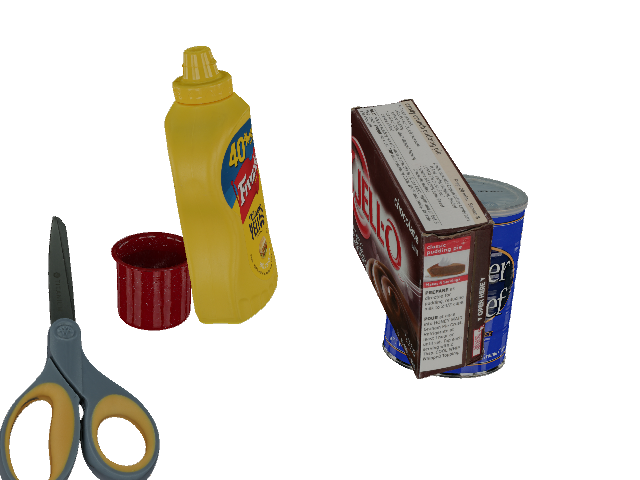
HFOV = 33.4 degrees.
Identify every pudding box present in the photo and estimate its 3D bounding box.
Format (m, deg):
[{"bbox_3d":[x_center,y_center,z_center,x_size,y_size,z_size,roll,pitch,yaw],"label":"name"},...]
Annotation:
[{"bbox_3d":[0.047,-0.003,0.527,0.039,0.090,0.113,-13,40,-12],"label":"pudding box"}]

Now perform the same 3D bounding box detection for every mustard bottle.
[{"bbox_3d":[-0.073,-0.043,0.761,0.058,0.191,0.096,0,25,16],"label":"mustard bottle"}]

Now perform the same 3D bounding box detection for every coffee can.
[{"bbox_3d":[0.107,0.026,0.863,0.103,0.140,0.103,4,18,-1],"label":"coffee can"}]

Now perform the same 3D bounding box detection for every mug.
[{"bbox_3d":[-0.193,0.042,1.192,0.093,0.081,0.117,-19,35,-39],"label":"mug"}]

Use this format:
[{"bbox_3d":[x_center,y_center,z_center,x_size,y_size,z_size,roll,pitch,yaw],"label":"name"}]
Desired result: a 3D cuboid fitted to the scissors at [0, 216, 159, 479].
[{"bbox_3d":[-0.134,0.067,0.631,0.096,0.201,0.016,14,-45,-9],"label":"scissors"}]
